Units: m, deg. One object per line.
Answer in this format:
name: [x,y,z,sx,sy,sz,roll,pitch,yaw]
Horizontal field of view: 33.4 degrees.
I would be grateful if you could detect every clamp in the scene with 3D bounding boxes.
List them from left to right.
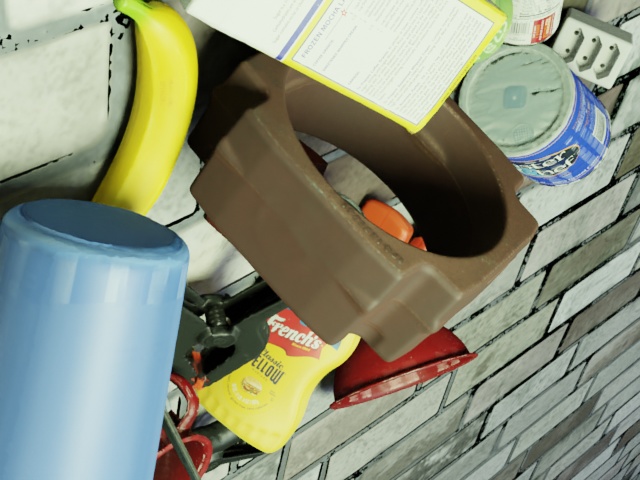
clamp: [-0.086,0.058,0.798,0.164,0.036,0.210,3,148,-23]
clamp: [-0.102,0.193,0.973,0.171,0.039,0.120,-22,148,-22]

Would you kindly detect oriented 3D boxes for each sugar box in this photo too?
sugar box: [0.014,-0.138,0.614,0.176,0.048,0.093,25,113,-32]

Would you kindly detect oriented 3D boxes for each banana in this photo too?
banana: [-0.112,-0.068,0.654,0.069,0.037,0.198,-9,133,-33]

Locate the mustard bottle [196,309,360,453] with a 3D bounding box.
mustard bottle: [-0.020,0.077,0.895,0.192,0.096,0.058,-54,168,7]

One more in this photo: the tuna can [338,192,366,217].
tuna can: [-0.005,0.001,0.835,0.086,0.086,0.034,-34,151,-26]

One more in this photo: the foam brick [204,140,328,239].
foam brick: [-0.039,-0.036,0.777,0.052,0.051,0.078,-14,135,-48]

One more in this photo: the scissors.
scissors: [-0.117,0.106,0.709,0.016,0.202,0.096,-18,164,-28]

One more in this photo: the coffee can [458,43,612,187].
coffee can: [0.198,-0.112,0.972,0.103,0.103,0.140,-55,152,10]

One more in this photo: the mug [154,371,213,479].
mug: [-0.139,0.154,0.834,0.117,0.082,0.093,-56,151,13]

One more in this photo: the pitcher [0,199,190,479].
pitcher: [-0.162,0.100,0.639,0.145,0.149,0.243,-109,-148,-75]

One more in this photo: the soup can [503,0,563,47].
soup can: [0.160,-0.210,0.834,0.068,0.069,0.102,-37,150,-23]

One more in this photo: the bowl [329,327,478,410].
bowl: [0.077,0.121,1.092,0.162,0.055,0.162,-18,167,-5]

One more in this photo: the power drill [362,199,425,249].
power drill: [0.096,0.001,1.009,0.187,0.057,0.185,-2,127,-54]
